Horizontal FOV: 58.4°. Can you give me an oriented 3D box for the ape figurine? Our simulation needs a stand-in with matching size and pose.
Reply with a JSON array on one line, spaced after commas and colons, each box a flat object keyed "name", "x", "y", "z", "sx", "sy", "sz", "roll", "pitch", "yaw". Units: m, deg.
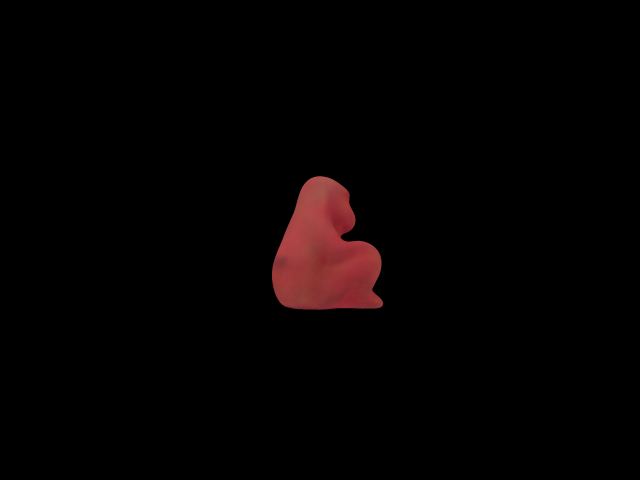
[{"name": "ape figurine", "x": 0.004, "y": 0.001, "z": 0.400, "sx": 0.076, "sy": 0.092, "sz": 0.077, "roll": 0, "pitch": 0, "yaw": -17}]
